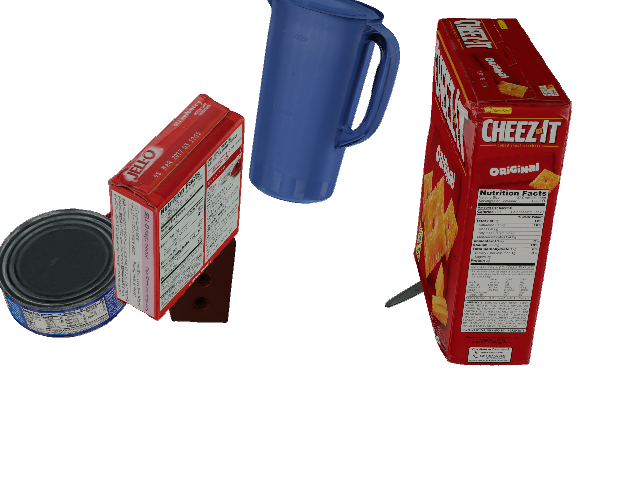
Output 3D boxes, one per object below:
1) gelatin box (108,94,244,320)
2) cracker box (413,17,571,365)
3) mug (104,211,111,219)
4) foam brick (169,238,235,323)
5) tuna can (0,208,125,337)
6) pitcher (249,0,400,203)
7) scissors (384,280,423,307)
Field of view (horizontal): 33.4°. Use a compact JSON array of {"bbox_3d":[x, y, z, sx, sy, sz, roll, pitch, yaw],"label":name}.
[{"bbox_3d":[-0.070,-0.016,0.519,0.030,0.089,0.073,27,52,15],"label":"gelatin box"},{"bbox_3d":[0.120,-0.039,0.801,0.072,0.214,0.164,-1,31,-4],"label":"cracker box"},{"bbox_3d":[-0.208,0.013,1.196,0.117,0.081,0.093,26,41,35],"label":"mug"},{"bbox_3d":[-0.108,0.029,0.961,0.053,0.078,0.051,3,15,-13],"label":"foam brick"},{"bbox_3d":[-0.166,0.021,0.697,0.086,0.086,0.034,0,-42,1],"label":"tuna can"},{"bbox_3d":[-0.005,-0.169,1.277,0.145,0.243,0.149,7,23,-14],"label":"pitcher"},{"bbox_3d":[0.128,0.028,1.211,0.201,0.016,0.096,-11,41,-33],"label":"scissors"}]
